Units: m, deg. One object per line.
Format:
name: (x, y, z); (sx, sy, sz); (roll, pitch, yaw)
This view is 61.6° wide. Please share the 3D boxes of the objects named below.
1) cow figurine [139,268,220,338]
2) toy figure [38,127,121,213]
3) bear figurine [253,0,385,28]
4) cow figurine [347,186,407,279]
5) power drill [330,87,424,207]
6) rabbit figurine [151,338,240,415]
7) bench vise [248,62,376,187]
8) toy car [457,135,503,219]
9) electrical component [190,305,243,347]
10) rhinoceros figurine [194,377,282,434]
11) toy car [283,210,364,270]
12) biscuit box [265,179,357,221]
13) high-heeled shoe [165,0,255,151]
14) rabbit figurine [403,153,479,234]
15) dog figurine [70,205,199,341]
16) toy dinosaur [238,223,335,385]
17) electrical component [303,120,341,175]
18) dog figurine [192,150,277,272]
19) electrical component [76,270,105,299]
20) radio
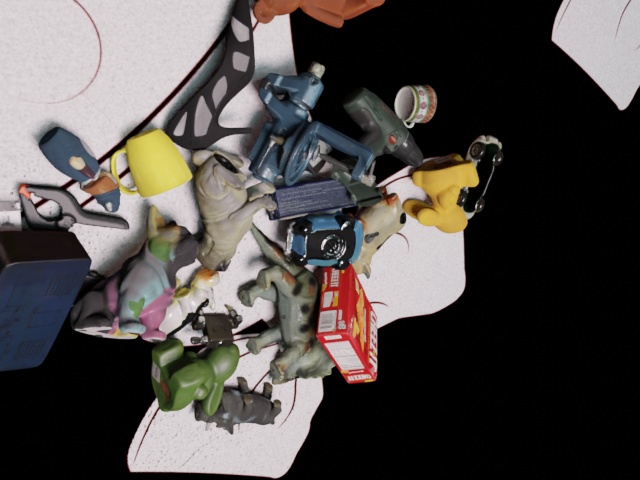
cow figurine: (-0.251, 0.122, 0.990); (0.167, 0.068, 0.098); (-28, 128, -14)
toy figure: (-0.358, -0.103, 0.827); (0.058, 0.064, 0.154); (-29, 130, 9)
bear figurine: (-0.012, -0.416, 0.868); (0.196, 0.132, 0.120); (-8, 89, -33)
cow figurine: (0.103, -0.006, 1.143); (0.195, 0.086, 0.127); (-41, 119, -11)
power drill: (0.114, -0.165, 1.039); (0.231, 0.086, 0.207); (46, 59, -30)
rabbit figurine: (-0.226, 0.265, 1.044); (0.170, 0.121, 0.158); (-16, 122, -42)
bench vise: (-0.004, -0.174, 0.909); (0.241, 0.129, 0.223); (29, 82, 8)
toy car: (0.363, -0.146, 1.254); (0.073, 0.056, 0.201); (13, 102, -28)
electrical component: (-0.201, 0.166, 1.043); (0.102, 0.078, 0.045); (9, 130, -28)
rhinoceros figurine: (-0.174, 0.357, 1.144); (0.190, 0.073, 0.112); (14, 114, -37)
toy car: (-0.002, -0.003, 1.059); (0.162, 0.103, 0.109); (-2, 107, -21)
biscuit box: (-0.004, -0.083, 1.046); (0.203, 0.059, 0.062); (-11, 93, -26)
high-heeled shoe: (-0.180, -0.270, 0.875); (0.145, 0.086, 0.248); (1, 98, -5)
rabbit figurine: (0.273, -0.085, 1.181); (0.162, 0.122, 0.173); (-25, 118, -11)
dog figurine: (-0.302, 0.054, 0.895); (0.108, 0.192, 0.219); (54, 40, -62)
toy dinosaur: (-0.054, 0.137, 1.094); (0.192, 0.131, 0.404); (-16, 112, -45)
electrical component: (-0.026, -0.160, 1.015); (0.119, 0.048, 0.074); (-46, 126, -6)
dog figurine: (-0.189, -0.046, 0.935); (0.172, 0.121, 0.190); (40, 108, -13)
electrical component: (-0.395, 0.082, 0.915); (0.094, 0.021, 0.063); (21, 98, -35)
radio: (-0.450, 0.094, 0.801); (0.131, 0.073, 0.229); (3, 124, -55)
